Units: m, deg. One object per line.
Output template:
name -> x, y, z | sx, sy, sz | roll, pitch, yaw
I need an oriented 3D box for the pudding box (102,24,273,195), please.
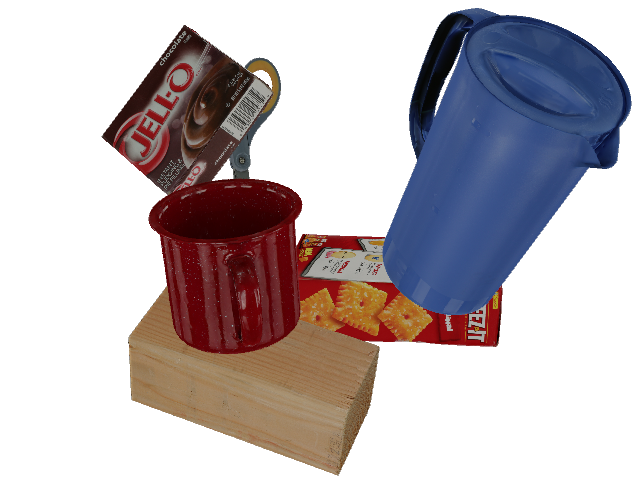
pudding box -> -0.103, -0.096, 0.823 | 0.090, 0.113, 0.039 | 39, 2, 30

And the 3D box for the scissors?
scissors -> -0.064, -0.091, 1.046 | 0.096, 0.202, 0.016 | -23, 10, -24

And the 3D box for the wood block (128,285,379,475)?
wood block -> -0.060, 0.121, 0.971 | 0.206, 0.090, 0.090 | 18, 43, 13

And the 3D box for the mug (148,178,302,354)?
mug -> -0.051, 0.022, 0.650 | 0.093, 0.081, 0.117 | -10, 27, -13

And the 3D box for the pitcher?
pitcher -> 0.131, -0.058, 0.871 | 0.145, 0.149, 0.243 | 19, -45, -5

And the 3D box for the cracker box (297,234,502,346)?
cracker box -> 0.074, 0.050, 1.101 | 0.214, 0.072, 0.164 | 3, 16, 6
